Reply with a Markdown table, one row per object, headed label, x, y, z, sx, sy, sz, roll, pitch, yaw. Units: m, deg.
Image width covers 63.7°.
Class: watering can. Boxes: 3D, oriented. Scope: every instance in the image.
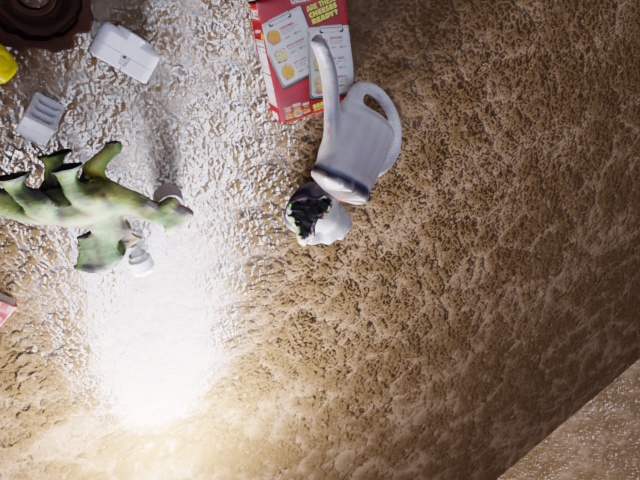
| label | x | y | z | sx | sy | sz | roll | pitch | yaw |
| --- | --- | --- | --- | --- | --- | --- | --- | --- | --- |
| watering can | 0.048 | -0.193 | 0.937 | 0.344 | 0.105 | 0.225 | 27 | 84 | -52 |

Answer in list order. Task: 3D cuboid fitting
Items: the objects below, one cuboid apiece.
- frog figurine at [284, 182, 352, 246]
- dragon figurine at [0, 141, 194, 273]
| label | x | y | z | sx | sy | sz | roll | pitch | yaw |
| --- | --- | --- | --- | --- | --- | --- | --- | --- | --- |
| frog figurine | 0.003 | -0.055 | 1.091 | 0.160 | 0.123 | 0.136 | -5 | 112 | -64 |
| dragon figurine | -0.424 | -0.032 | 0.882 | 0.410 | 0.125 | 0.237 | -12 | 123 | -1 |
